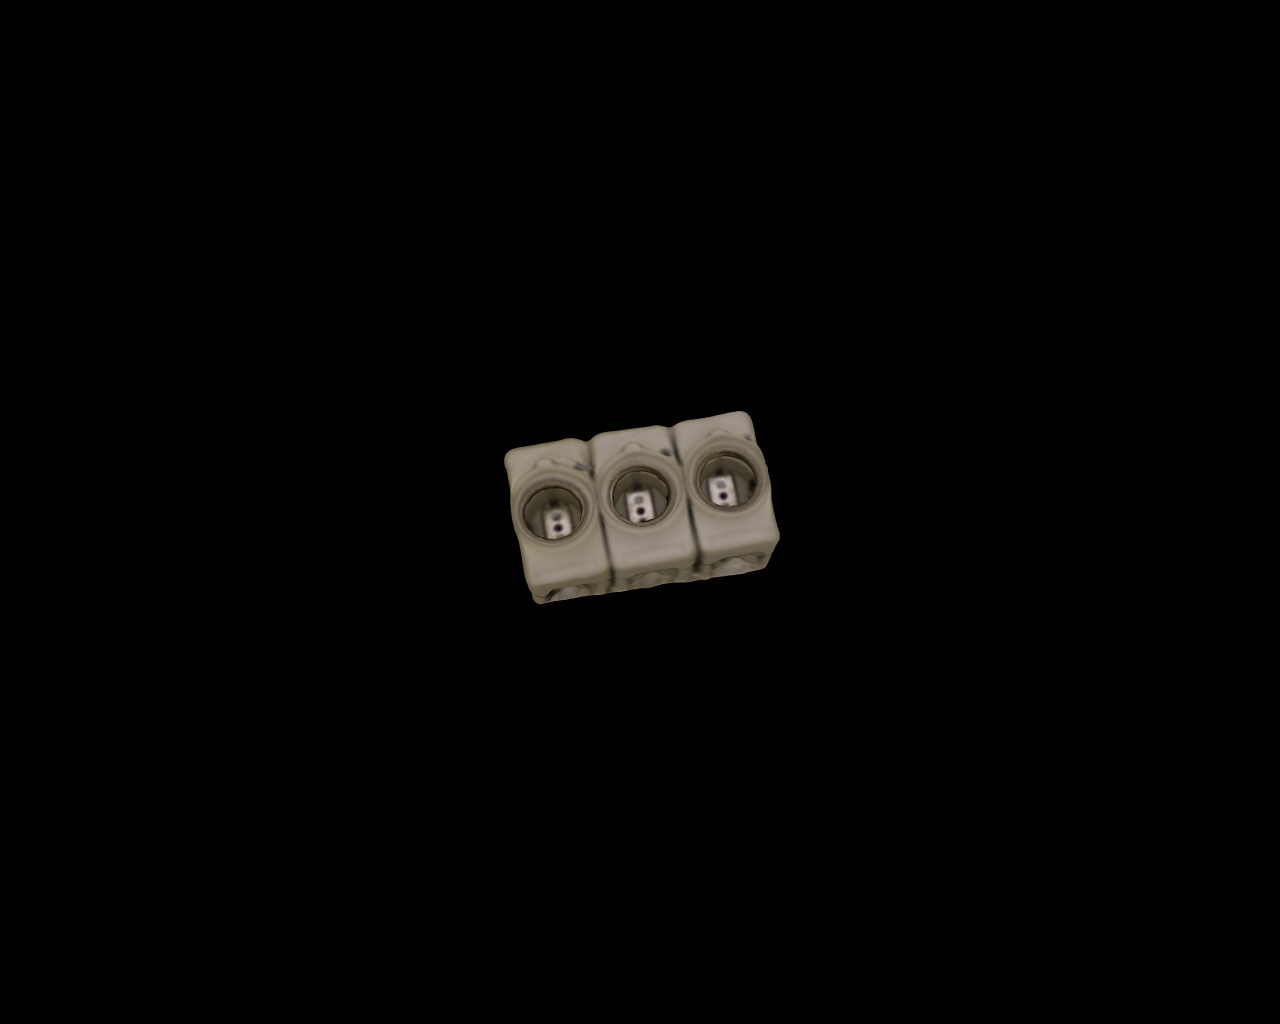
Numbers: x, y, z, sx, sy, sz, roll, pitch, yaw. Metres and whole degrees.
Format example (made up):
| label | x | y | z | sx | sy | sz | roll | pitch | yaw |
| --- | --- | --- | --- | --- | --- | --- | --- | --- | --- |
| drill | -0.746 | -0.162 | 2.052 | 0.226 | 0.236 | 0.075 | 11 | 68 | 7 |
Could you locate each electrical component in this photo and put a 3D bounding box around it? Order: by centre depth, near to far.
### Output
| label | x | y | z | sx | sy | sz | roll | pitch | yaw |
| --- | --- | --- | --- | --- | --- | --- | --- | --- | --- |
| electrical component | 0.001 | -0.003 | 0.650 | 0.150 | 0.089 | 0.061 | -10 | -20 | -3 |
